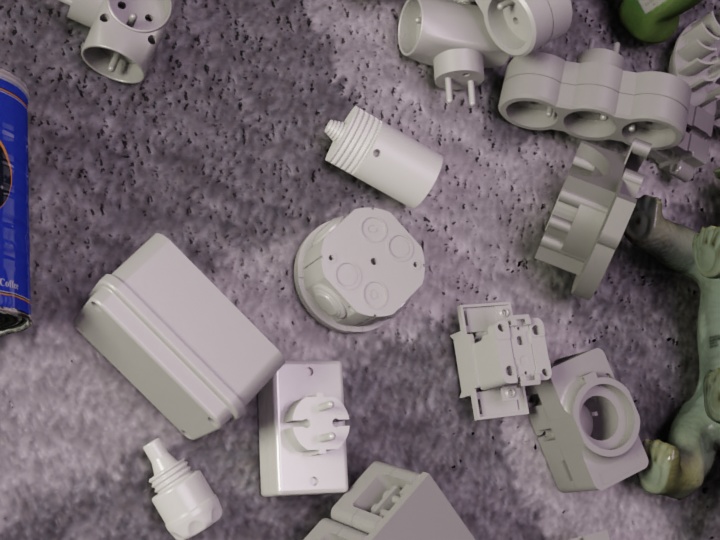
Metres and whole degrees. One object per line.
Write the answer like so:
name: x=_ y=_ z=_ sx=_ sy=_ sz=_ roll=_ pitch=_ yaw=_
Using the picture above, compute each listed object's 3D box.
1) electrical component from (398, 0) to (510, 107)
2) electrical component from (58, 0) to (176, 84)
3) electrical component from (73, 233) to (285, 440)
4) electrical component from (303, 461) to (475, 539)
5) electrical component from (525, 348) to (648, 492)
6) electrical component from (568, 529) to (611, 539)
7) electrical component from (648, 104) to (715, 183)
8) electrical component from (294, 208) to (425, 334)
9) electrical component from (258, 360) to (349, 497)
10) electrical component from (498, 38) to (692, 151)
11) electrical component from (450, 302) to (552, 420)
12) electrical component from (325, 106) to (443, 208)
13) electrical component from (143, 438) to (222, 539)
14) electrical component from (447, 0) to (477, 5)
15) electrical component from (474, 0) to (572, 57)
electrical component: x=0.072 y=-0.159 z=0.797 sx=0.077 sy=0.043 sz=0.079 roll=3 pitch=76 yaw=-22
electrical component: x=-0.165 y=-0.173 z=0.702 sx=0.079 sy=0.044 sz=0.077 roll=23 pitch=70 yaw=-16
electrical component: x=-0.111 y=0.043 z=0.652 sx=0.113 sy=0.078 sz=0.057 roll=46 pitch=62 yaw=-6
electrical component: x=-0.001 y=0.202 z=0.658 sx=0.150 sy=0.062 sz=0.089 roll=-45 pitch=115 yaw=-25
electrical component: x=0.158 y=0.106 z=0.759 sx=0.050 sy=0.056 sz=0.089 roll=-20 pitch=85 yaw=-25
electrical component: x=0.151 y=0.212 z=0.736 sx=0.066 sy=0.048 sz=0.055 roll=-7 pitch=72 yaw=-23
electrical component: x=0.246 y=-0.110 z=0.856 sx=0.055 sy=0.048 sz=0.066 roll=25 pitch=69 yaw=-23
electrical component: x=0.000 y=0.000 z=0.723 sx=0.080 sy=0.051 sz=0.080 roll=6 pitch=75 yaw=-21
electrical component: x=-0.030 y=0.097 z=0.672 sx=0.047 sy=0.076 sz=0.083 roll=2 pitch=76 yaw=-22
electrical component: x=0.179 y=-0.142 z=0.811 sx=0.138 sy=0.052 sz=0.073 roll=11 pitch=71 yaw=8
electrical component: x=0.098 y=0.060 z=0.742 sx=0.042 sy=0.064 sz=0.081 roll=-4 pitch=78 yaw=-23
electrical component: x=0.012 y=-0.081 z=0.753 sx=0.081 sy=0.043 sz=0.043 roll=28 pitch=68 yaw=-14
electrical component: x=-0.112 y=0.131 z=0.654 sx=0.035 sy=0.035 sz=0.061 roll=-30 pitch=87 yaw=-26
electrical component: x=0.097 y=-0.248 z=0.826 sx=0.100 sy=0.048 sz=0.099 roll=3 pitch=76 yaw=-22
electrical component: x=0.109 y=-0.227 z=0.768 sx=0.074 sy=0.052 sz=0.138 roll=-32 pitch=90 yaw=-25
